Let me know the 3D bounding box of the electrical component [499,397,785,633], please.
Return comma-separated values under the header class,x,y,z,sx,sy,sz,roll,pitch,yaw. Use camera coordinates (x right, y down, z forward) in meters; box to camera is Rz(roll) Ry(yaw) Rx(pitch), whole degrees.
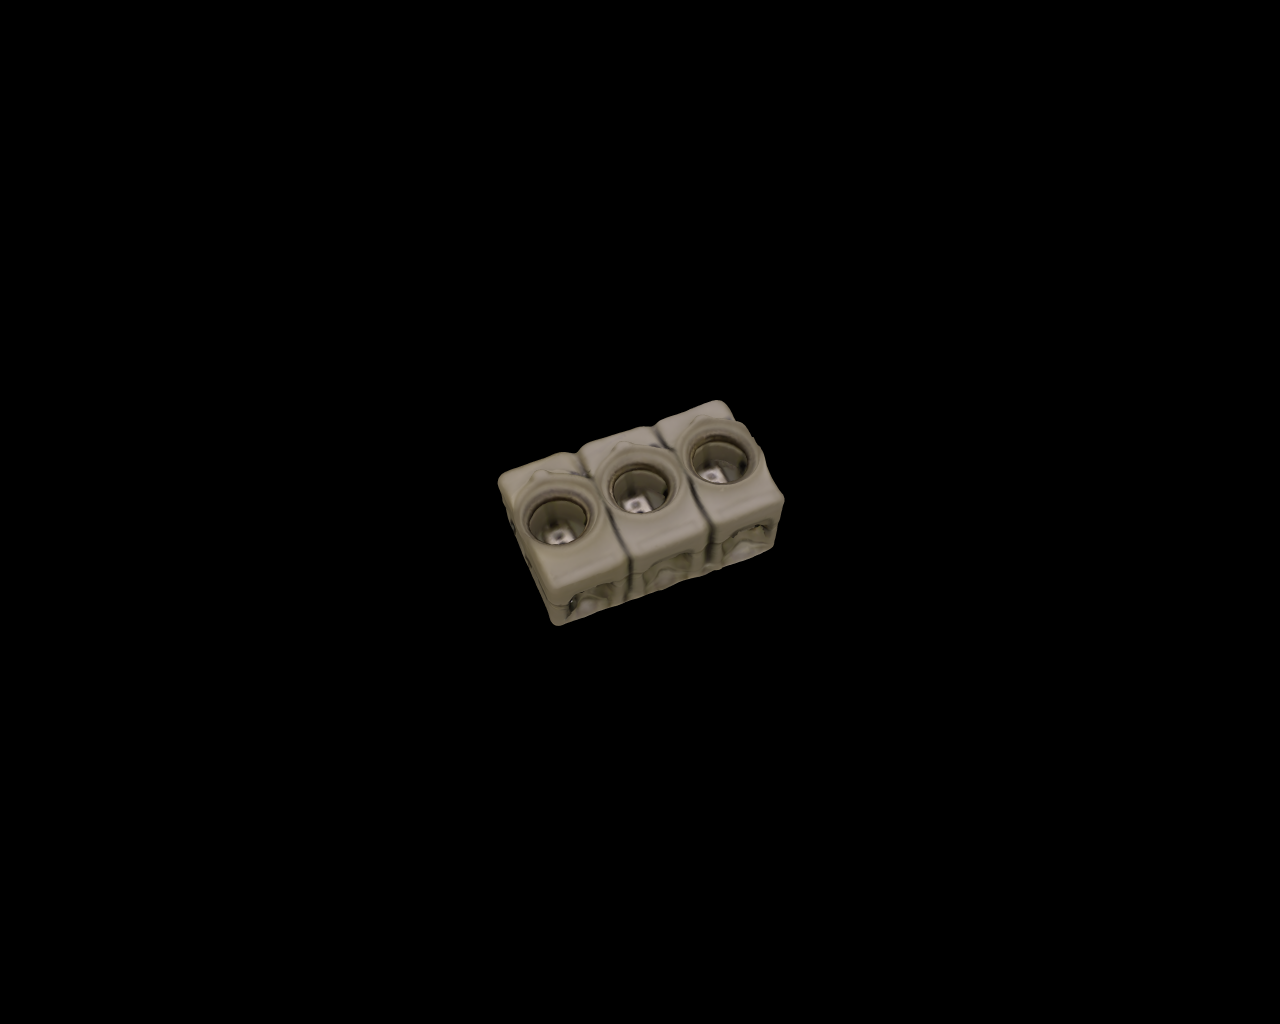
class,x,y,z,sx,sy,sz,roll,pitch,yaw
electrical component,0.001,-0.003,0.650,0.150,0.089,0.061,-20,-31,-13
